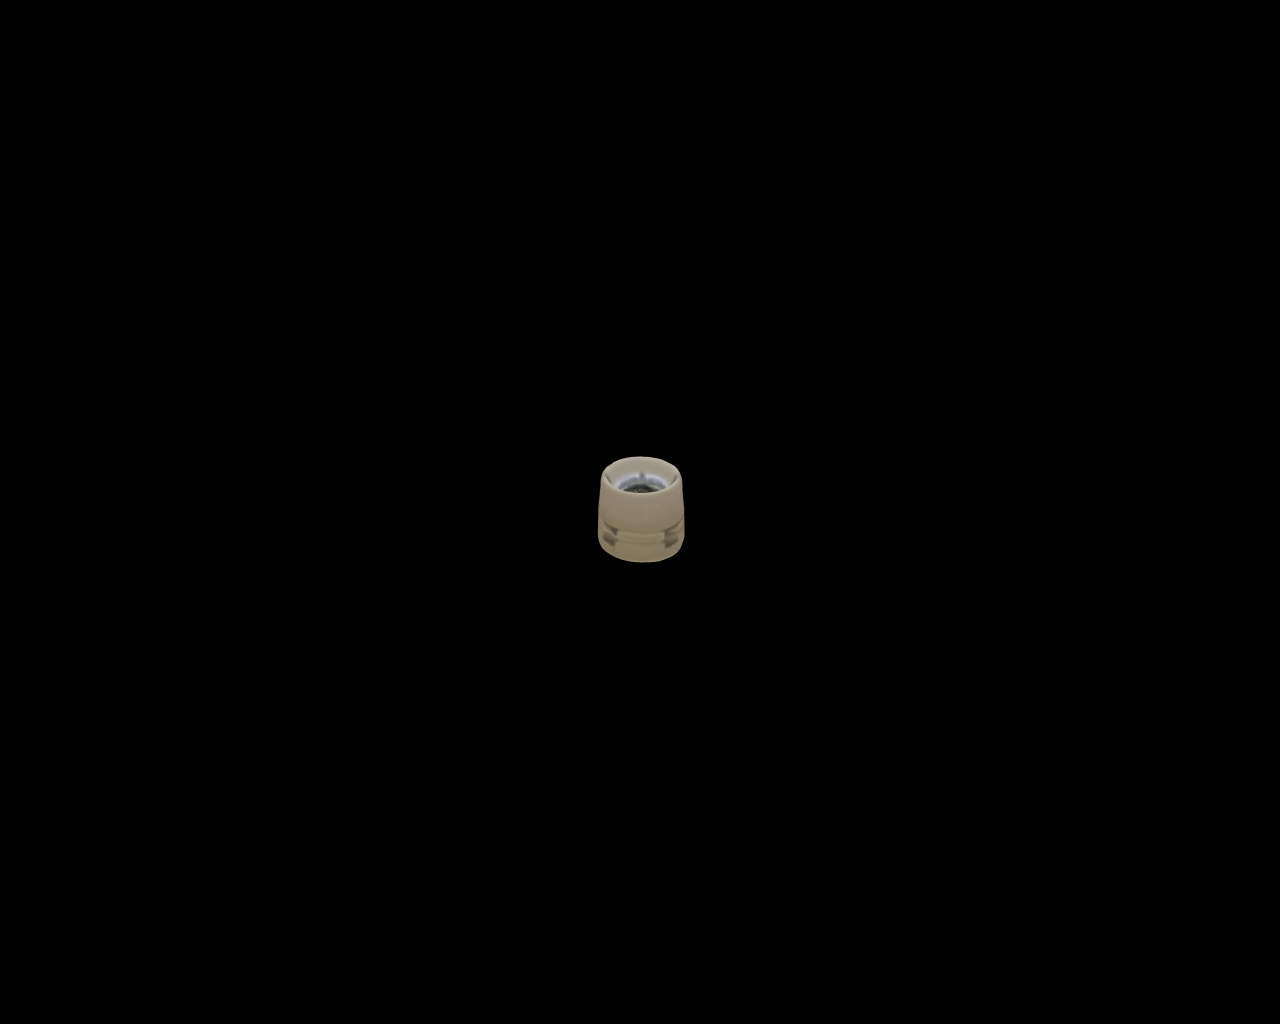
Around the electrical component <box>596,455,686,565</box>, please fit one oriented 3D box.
[{"bbox_3d":[0.001,-0.003,0.650,0.055,0.047,0.055,0,31,0],"label":"electrical component"}]
